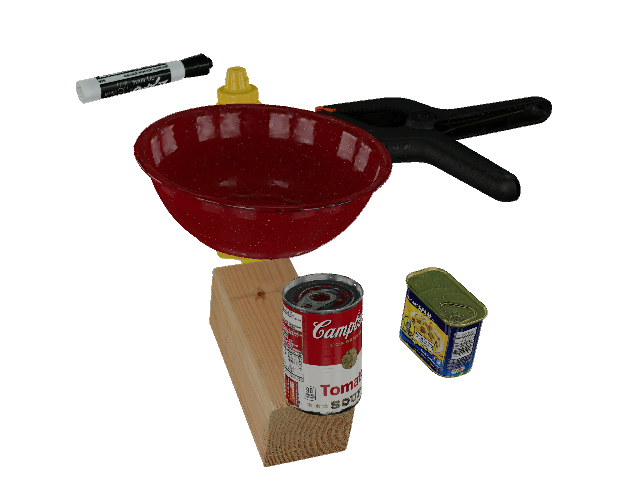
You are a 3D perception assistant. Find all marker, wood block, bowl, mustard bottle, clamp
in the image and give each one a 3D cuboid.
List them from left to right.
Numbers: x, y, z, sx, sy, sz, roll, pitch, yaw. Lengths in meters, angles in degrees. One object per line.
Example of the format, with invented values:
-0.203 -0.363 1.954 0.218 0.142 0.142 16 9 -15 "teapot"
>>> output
-0.147 -0.138 0.905 0.120 0.020 0.020 -18 8 -27 "marker"
-0.080 -0.083 1.091 0.058 0.192 0.096 7 27 19 "mustard bottle"
-0.037 -0.033 0.679 0.162 0.055 0.162 4 28 -2 "bowl"
-0.044 0.121 1.112 0.090 0.090 0.206 -8 42 -18 "wood block"
0.099 -0.099 0.950 0.210 0.036 0.164 13 36 23 "clamp"

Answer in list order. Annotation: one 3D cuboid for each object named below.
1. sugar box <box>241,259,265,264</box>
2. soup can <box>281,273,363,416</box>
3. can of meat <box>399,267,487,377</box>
-0.081 -0.048 1.316 0.048 0.176 0.093 -11 25 -15 "sugar box"
0.002 0.088 0.903 0.068 0.102 0.068 0 24 0 "soup can"
0.136 0.094 1.209 0.057 0.084 0.102 -15 40 -29 "can of meat"
